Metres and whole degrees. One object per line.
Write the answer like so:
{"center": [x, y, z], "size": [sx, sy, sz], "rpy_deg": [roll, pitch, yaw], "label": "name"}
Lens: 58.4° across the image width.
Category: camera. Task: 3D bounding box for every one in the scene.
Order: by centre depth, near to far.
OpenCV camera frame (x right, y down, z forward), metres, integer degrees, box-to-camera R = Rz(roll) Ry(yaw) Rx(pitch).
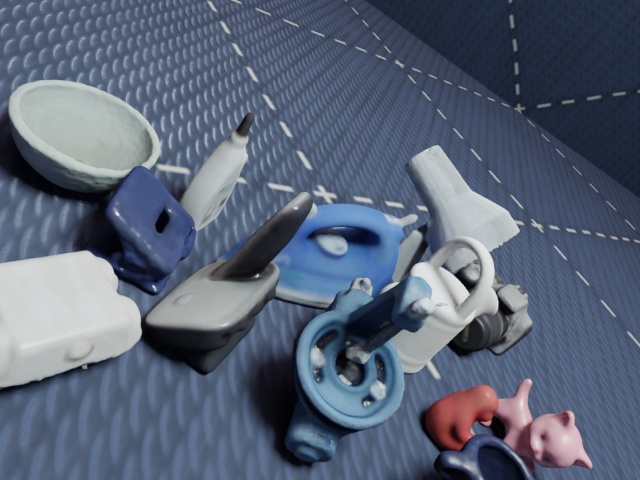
{"center": [0.247, 0.105, 0.878], "size": [0.137, 0.100, 0.143], "rpy_deg": [-13, 56, -50], "label": "camera"}

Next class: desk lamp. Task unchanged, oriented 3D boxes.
{"center": [0.148, -0.016, 0.832], "size": [0.203, 0.213, 0.118], "rpy_deg": [45, 33, 14], "label": "desk lamp"}

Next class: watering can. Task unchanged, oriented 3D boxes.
{"center": [0.154, 0.076, 0.740], "size": [0.173, 0.194, 0.100], "rpy_deg": [-7, 52, -48], "label": "watering can"}

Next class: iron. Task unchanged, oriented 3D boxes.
{"center": [0.007, 0.003, 0.741], "size": [0.259, 0.141, 0.118], "rpy_deg": [7, 42, -38], "label": "iron"}

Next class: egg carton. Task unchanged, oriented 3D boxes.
{"center": [-0.235, 0.068, 0.494], "size": [0.151, 0.069, 0.107], "rpy_deg": [-13, 57, -51], "label": "egg carton"}

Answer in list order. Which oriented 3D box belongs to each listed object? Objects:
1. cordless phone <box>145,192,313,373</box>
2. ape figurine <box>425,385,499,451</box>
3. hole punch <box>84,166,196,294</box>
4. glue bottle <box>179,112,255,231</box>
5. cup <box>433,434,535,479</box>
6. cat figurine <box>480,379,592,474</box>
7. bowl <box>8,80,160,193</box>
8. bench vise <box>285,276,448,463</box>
{"center": [-0.083, 0.030, 0.578], "size": [0.094, 0.185, 0.148], "rpy_deg": [36, 32, -1], "label": "cordless phone"}
{"center": [0.177, 0.210, 0.687], "size": [0.076, 0.092, 0.078], "rpy_deg": [35, 32, -3], "label": "ape figurine"}
{"center": [-0.185, -0.014, 0.625], "size": [0.101, 0.091, 0.108], "rpy_deg": [27, 33, -14], "label": "hole punch"}
{"center": [-0.120, -0.086, 0.702], "size": [0.037, 0.173, 0.078], "rpy_deg": [39, 32, 4], "label": "glue bottle"}
{"center": [0.151, 0.261, 0.594], "size": [0.118, 0.095, 0.091], "rpy_deg": [25, 34, -18], "label": "cup"}
{"center": [0.274, 0.238, 0.720], "size": [0.067, 0.117, 0.127], "rpy_deg": [14, 38, -31], "label": "cat figurine"}
{"center": [-0.280, -0.109, 0.671], "size": [0.168, 0.074, 0.167], "rpy_deg": [25, 34, -18], "label": "bowl"}
{"center": [0.036, 0.090, 0.584], "size": [0.122, 0.219, 0.207], "rpy_deg": [20, 36, -25], "label": "bench vise"}
